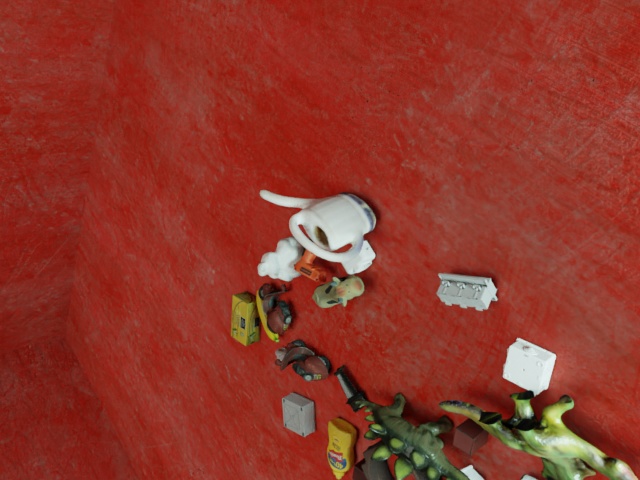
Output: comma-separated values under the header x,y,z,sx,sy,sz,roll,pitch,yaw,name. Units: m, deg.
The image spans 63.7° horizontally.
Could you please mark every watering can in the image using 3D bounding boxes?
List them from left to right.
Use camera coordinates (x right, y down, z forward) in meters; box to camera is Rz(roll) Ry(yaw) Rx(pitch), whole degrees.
x,y,z,sx,sy,sz,roll,pitch,yaw,name
0.004,-0.072,1.421,0.353,0.227,0.101,44,144,32,watering can

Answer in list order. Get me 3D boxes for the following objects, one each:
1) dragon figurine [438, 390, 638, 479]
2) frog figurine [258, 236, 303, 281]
x,y,z,sx,sy,sz,roll,pitch,yaw,name
0.466,0.449,1.112,0.407,0.124,0.241,-16,108,55,dragon figurine
-0.114,0.062,1.606,0.124,0.160,0.135,23,115,38,frog figurine
